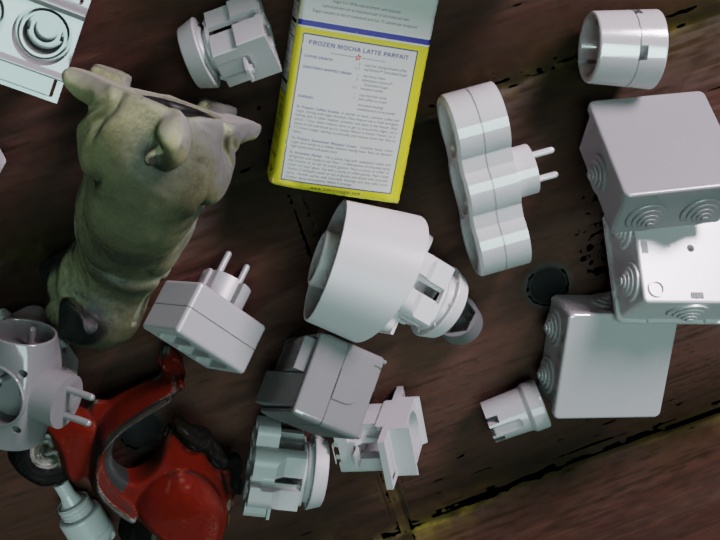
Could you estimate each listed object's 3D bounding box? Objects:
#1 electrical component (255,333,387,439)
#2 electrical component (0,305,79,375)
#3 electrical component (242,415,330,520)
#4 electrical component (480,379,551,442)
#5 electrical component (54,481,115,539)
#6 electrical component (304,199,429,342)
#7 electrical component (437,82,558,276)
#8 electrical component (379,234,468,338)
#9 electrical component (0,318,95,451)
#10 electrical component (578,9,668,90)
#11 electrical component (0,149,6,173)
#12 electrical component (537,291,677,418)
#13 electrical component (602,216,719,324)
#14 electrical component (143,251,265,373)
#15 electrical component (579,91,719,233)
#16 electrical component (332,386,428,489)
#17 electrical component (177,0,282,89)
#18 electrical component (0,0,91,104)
[{"bbox_3d":[-0.034,0.084,0.786,0.061,0.096,0.061,25,75,-18],"label":"electrical component"},{"bbox_3d":[-0.255,0.068,0.755,0.095,0.053,0.059,-26,113,0],"label":"electrical component"},{"bbox_3d":[-0.056,0.152,0.823,0.057,0.058,0.078,8,109,-10],"label":"electrical component"},{"bbox_3d":[0.123,0.113,0.852,0.046,0.040,0.040,-21,113,4],"label":"electrical component"},{"bbox_3d":[-0.214,0.186,0.819,0.035,0.035,0.061,-24,111,-1],"label":"electrical component"},{"bbox_3d":[0.000,0.000,0.755,0.064,0.099,0.099,18,106,-10],"label":"electrical component"},{"bbox_3d":[0.106,-0.068,0.772,0.074,0.052,0.138,-16,113,-4],"label":"electrical component"},{"bbox_3d":[0.041,0.015,0.787,0.057,0.058,0.078,30,78,-24],"label":"electrical component"},{"bbox_3d":[-0.209,0.080,0.704,0.079,0.044,0.077,17,109,15],"label":"electrical component"},{"bbox_3d":[0.183,-0.155,0.753,0.047,0.055,0.055,0,110,-7],"label":"electrical component"},{"bbox_3d":[-0.288,-0.075,0.695,0.095,0.053,0.059,-22,113,-2],"label":"electrical component"},{"bbox_3d":[0.191,0.066,0.841,0.100,0.048,0.099,1,111,-11],"label":"electrical component"},{"bbox_3d":[0.235,-0.008,0.798,0.100,0.048,0.099,1,71,-11],"label":"electrical component"},{"bbox_3d":[-0.103,0.024,0.768,0.066,0.047,0.076,39,67,-36],"label":"electrical component"},{"bbox_3d":[0.211,-0.076,0.766,0.100,0.099,0.048,-6,146,-8],"label":"electrical component"},{"bbox_3d":[0.015,0.127,0.821,0.064,0.081,0.042,-4,113,15],"label":"electrical component"},{"bbox_3d":[-0.087,-0.148,0.706,0.055,0.066,0.048,-19,147,6],"label":"electrical component"},{"bbox_3d":[-0.235,-0.164,0.666,0.121,0.063,0.078,19,106,-17],"label":"electrical component"}]
